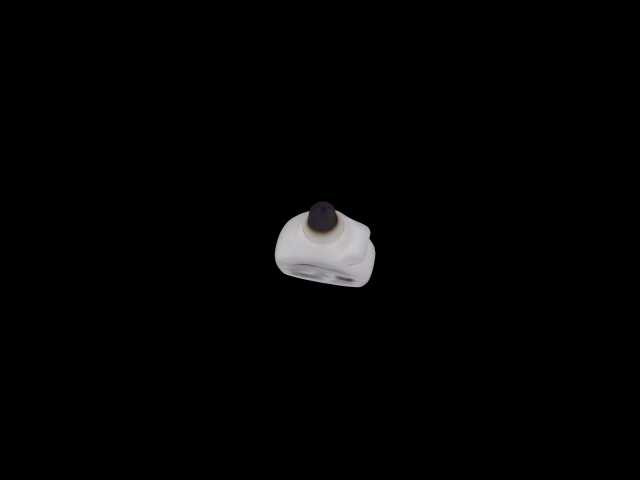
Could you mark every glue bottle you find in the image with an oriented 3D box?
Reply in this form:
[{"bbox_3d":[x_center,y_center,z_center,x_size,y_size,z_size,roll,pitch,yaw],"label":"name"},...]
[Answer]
[{"bbox_3d":[0.004,0.001,0.400,0.078,0.173,0.037,11,78,3],"label":"glue bottle"}]
